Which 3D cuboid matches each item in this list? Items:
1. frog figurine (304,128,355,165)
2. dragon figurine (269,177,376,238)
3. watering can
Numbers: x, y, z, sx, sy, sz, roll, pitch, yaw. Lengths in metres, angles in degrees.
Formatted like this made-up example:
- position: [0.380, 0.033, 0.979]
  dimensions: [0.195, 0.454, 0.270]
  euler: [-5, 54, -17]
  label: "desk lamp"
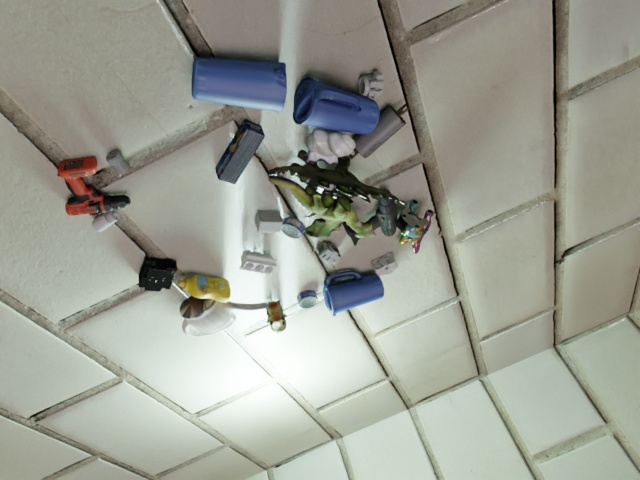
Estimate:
- position: [0.036, -0.298, 1.555]
  dimensions: [0.137, 0.125, 0.157]
  euler: [21, -27, -21]
  label: "frog figurine"
- position: [0.005, -0.090, 1.780]
  dimensions: [0.410, 0.237, 0.125]
  euler: [13, 40, -7]
  label: "dragon figurine"
- position: [-0.392, 0.275, 2.002]
  dimensions: [0.347, 0.106, 0.220]
  euler: [-25, -43, 6]
  label: "watering can"
